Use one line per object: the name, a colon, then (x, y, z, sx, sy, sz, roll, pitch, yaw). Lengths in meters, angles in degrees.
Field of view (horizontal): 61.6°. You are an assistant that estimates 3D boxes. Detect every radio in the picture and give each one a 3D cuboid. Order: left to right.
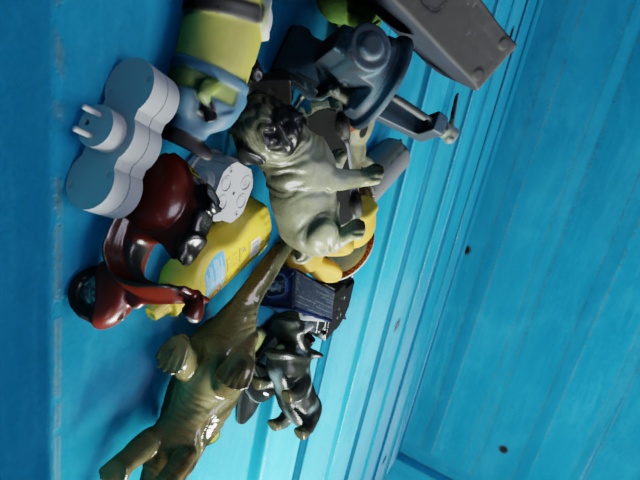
radio: (0.114, -0.273, 0.615, 0.229, 0.131, 0.073, 30, 106, -32)

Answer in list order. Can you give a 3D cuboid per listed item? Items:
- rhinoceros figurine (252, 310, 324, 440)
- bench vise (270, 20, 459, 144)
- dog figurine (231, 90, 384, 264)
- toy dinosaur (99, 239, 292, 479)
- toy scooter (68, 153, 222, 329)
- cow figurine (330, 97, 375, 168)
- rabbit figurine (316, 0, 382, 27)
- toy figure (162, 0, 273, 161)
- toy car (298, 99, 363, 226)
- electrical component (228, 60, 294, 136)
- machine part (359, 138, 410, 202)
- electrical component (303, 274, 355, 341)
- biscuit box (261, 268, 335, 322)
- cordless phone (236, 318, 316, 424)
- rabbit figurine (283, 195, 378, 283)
rhinoceros figurine: (-0.037, 0.198, 0.794, 0.112, 0.073, 0.190, -30, 115, -47)
bench vise: (0.063, -0.181, 0.672, 0.224, 0.240, 0.129, -16, -128, 65)
dog figurine: (-0.042, -0.063, 0.626, 0.190, 0.121, 0.172, 17, 90, -42)
toy dinosaur: (-0.133, 0.160, 0.672, 0.471, 0.105, 0.198, -57, 176, -7)
toy scooter: (-0.147, 0.009, 0.506, 0.184, 0.135, 0.075, -66, 156, -10)
cow figurine: (0.051, -0.186, 0.861, 0.127, 0.086, 0.194, 12, 97, -62)
rabbit figurine: (0.068, -0.338, 0.726, 0.170, 0.121, 0.159, 106, 11, -52)
toy figure: (-0.104, -0.172, 0.519, 0.089, 0.082, 0.180, 20, 95, -61)
toy car: (0.015, -0.104, 0.786, 0.056, 0.074, 0.201, -101, -179, -79)
electrical component: (-0.069, -0.159, 0.629, 0.045, 0.078, 0.102, -102, -164, -50)
machine part: (0.108, -0.129, 1.039, 0.243, 0.079, 0.079, -49, 150, -42)
electrical component: (0.013, 0.130, 1.073, 0.134, 0.058, 0.114, -33, 137, -55)
biscuit box: (-0.034, 0.092, 0.878, 0.202, 0.059, 0.063, 40, 53, -66)
cordless phone: (-0.088, 0.233, 0.932, 0.146, 0.089, 0.184, -43, 157, -48)
rabbit figurine: (-0.002, -0.003, 0.893, 0.173, 0.122, 0.162, -37, 153, -29)
